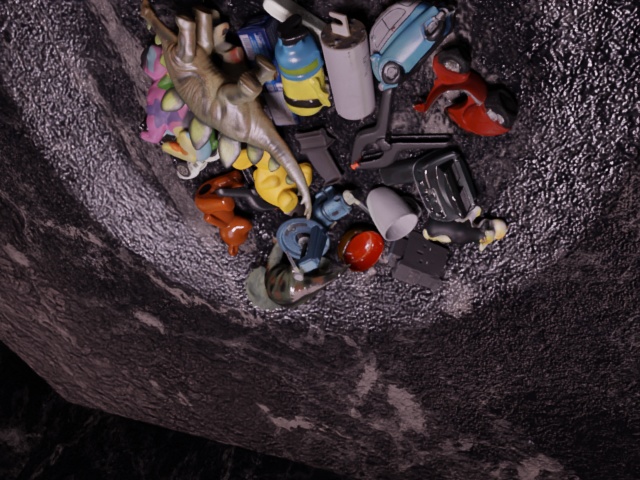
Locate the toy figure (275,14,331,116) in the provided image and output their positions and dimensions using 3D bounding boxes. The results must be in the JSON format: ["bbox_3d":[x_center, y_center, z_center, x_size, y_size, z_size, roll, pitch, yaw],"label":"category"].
[{"bbox_3d":[-0.034,-0.294,0.927,0.089,0.082,0.180,-3,151,15],"label":"toy figure"}]

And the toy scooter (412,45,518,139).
[{"bbox_3d":[0.240,-0.235,0.927,0.183,0.075,0.135,40,138,-16],"label":"toy scooter"}]

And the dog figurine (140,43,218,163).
[{"bbox_3d":[-0.272,-0.284,1.058,0.192,0.108,0.219,27,122,12],"label":"dog figurine"}]

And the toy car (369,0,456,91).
[{"bbox_3d":[0.133,-0.324,0.860,0.103,0.109,0.161,44,131,1],"label":"toy car"}]

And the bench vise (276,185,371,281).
[{"bbox_3d":[-0.009,-0.011,1.164,0.224,0.241,0.128,-20,123,25],"label":"bench vise"}]

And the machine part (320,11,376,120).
[{"bbox_3d":[0.052,-0.289,0.925,0.079,0.079,0.243,10,154,16],"label":"machine part"}]

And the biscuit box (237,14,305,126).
[{"bbox_3d":[-0.083,-0.314,1.006,0.059,0.063,0.202,2,136,26],"label":"biscuit box"}]

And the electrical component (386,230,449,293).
[{"bbox_3d":[0.220,0.044,1.226,0.134,0.115,0.058,22,139,-1],"label":"electrical component"}]

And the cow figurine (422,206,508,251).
[{"bbox_3d":[0.303,-0.023,1.122,0.168,0.098,0.068,13,134,14],"label":"cow figurine"}]

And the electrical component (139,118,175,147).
[{"bbox_3d":[-0.346,-0.266,1.202,0.074,0.048,0.119,40,138,-20],"label":"electrical component"}]

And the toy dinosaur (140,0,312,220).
[{"bbox_3d":[-0.157,-0.235,0.938,0.471,0.105,0.198,46,134,2],"label":"toy dinosaur"}]

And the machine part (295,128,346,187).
[{"bbox_3d":[0.006,-0.176,1.141,0.084,0.039,0.138,-6,132,30],"label":"machine part"}]

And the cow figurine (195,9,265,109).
[{"bbox_3d":[-0.187,-0.329,1.004,0.127,0.085,0.194,-1,116,22],"label":"cow figurine"}]

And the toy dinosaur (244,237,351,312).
[{"bbox_3d":[-0.073,0.106,1.336,0.131,0.192,0.405,27,172,-23],"label":"toy dinosaur"}]

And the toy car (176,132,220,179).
[{"bbox_3d":[-0.260,-0.197,1.217,0.056,0.073,0.202,42,138,-21],"label":"toy car"}]

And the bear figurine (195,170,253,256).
[{"bbox_3d":[-0.216,-0.059,1.323,0.132,0.120,0.195,-9,133,30],"label":"bear figurine"}]

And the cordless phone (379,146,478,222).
[{"bbox_3d":[0.212,-0.104,1.091,0.184,0.089,0.146,-3,125,43],"label":"cordless phone"}]

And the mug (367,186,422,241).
[{"bbox_3d":[0.156,-0.068,1.148,0.107,0.109,0.080,56,161,30],"label":"mug"}]

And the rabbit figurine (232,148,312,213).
[{"bbox_3d":[-0.103,-0.165,1.145,0.162,0.122,0.173,35,166,20],"label":"rabbit figurine"}]
